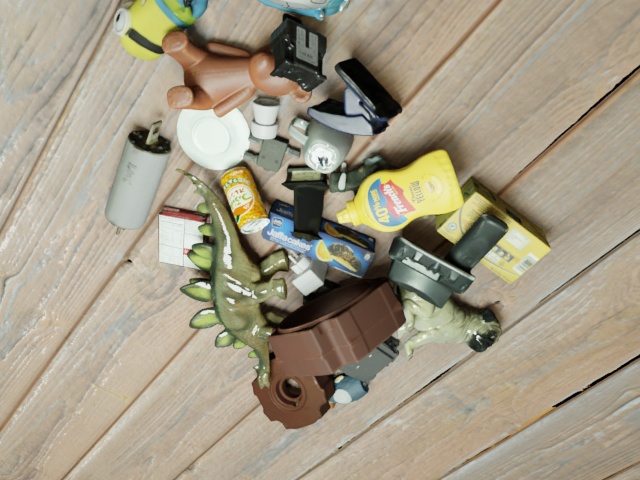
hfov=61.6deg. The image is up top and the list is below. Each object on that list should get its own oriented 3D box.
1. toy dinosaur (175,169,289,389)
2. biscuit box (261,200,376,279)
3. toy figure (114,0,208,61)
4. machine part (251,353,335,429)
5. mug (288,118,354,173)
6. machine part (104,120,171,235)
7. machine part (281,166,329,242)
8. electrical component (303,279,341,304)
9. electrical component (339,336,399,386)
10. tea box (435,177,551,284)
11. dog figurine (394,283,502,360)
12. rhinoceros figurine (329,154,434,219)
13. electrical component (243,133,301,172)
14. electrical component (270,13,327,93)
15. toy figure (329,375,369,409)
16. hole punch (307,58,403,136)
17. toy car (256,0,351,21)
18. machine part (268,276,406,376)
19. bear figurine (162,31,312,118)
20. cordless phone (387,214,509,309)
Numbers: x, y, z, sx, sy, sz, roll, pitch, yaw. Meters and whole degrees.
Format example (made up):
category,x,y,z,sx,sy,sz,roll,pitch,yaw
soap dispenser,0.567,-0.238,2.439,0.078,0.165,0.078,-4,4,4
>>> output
category,x,y,z,sx,sy,sz,roll,pitch,yaw
toy dinosaur,-0.155,0.086,1.002,0.199,0.105,0.470,-6,112,2
biscuit box,-0.002,-0.003,0.972,0.203,0.063,0.059,21,119,-4
toy figure,-0.229,-0.341,0.805,0.180,0.082,0.089,-26,110,19
machine part,-0.059,0.312,1.133,0.180,0.056,0.179,5,104,21
mug,0.000,-0.157,0.857,0.109,0.107,0.080,31,118,-12
machine part,-0.326,-0.104,0.956,0.079,0.079,0.243,27,121,-7
machine part,-0.024,-0.065,0.916,0.084,0.039,0.139,-3,74,6
electrical component,0.017,0.124,1.051,0.102,0.045,0.078,28,122,-7
electrical component,0.076,0.219,1.089,0.134,0.058,0.115,33,117,-11
tea box,0.292,-0.015,0.915,0.169,0.068,0.098,37,118,-11
dog figurine,0.240,0.129,1.000,0.191,0.121,0.172,-9,124,-2
rhinoceros figurine,0.110,-0.088,0.899,0.190,0.073,0.111,-1,120,9
electrical component,-0.082,-0.148,0.924,0.094,0.021,0.063,18,121,-5
electrical component,-0.030,-0.281,0.775,0.075,0.119,0.048,17,156,-33
toy figure,0.030,0.331,1.163,0.154,0.057,0.064,-25,74,23
hole punch,0.053,-0.200,0.815,0.116,0.142,0.092,44,116,0
toy car,-0.034,-0.369,0.745,0.162,0.103,0.109,9,120,2
machine part,0.027,0.143,0.916,0.201,0.201,0.087,-18,99,51
bear figurine,-0.119,-0.253,0.811,0.196,0.132,0.120,-3,91,17
cordless phone,0.202,0.011,0.870,0.147,0.089,0.184,29,134,0
